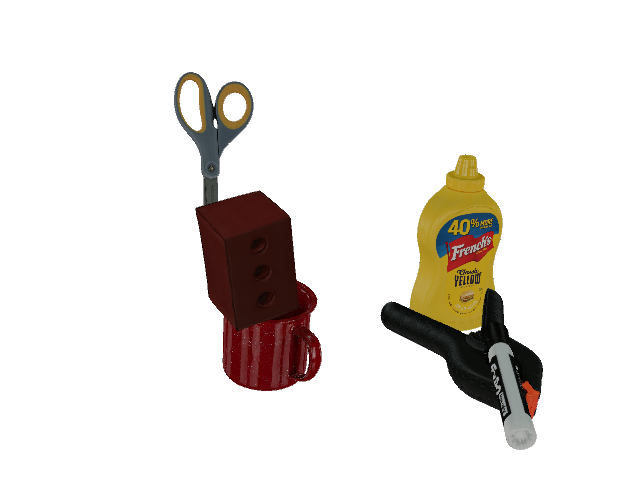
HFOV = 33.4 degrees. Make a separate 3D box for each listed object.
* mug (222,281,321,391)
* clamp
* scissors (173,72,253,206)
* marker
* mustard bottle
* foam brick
[{"bbox_3d":[-0.043,0.094,1.013,0.117,0.081,0.093,25,32,36],"label":"mug"},{"bbox_3d":[0.144,0.092,0.922,0.120,0.039,0.172,-17,38,-26],"label":"clamp"},{"bbox_3d":[-0.103,-0.088,1.156,0.096,0.202,0.016,-15,-4,-19],"label":"scissors"},{"bbox_3d":[0.125,0.093,0.716,0.020,0.020,0.121,0,30,0],"label":"marker"},{"bbox_3d":[0.150,0.002,1.154,0.096,0.192,0.058,-5,21,-23],"label":"mustard bottle"},{"bbox_3d":[-0.052,0.013,0.760,0.052,0.078,0.051,-19,33,-22],"label":"foam brick"}]
